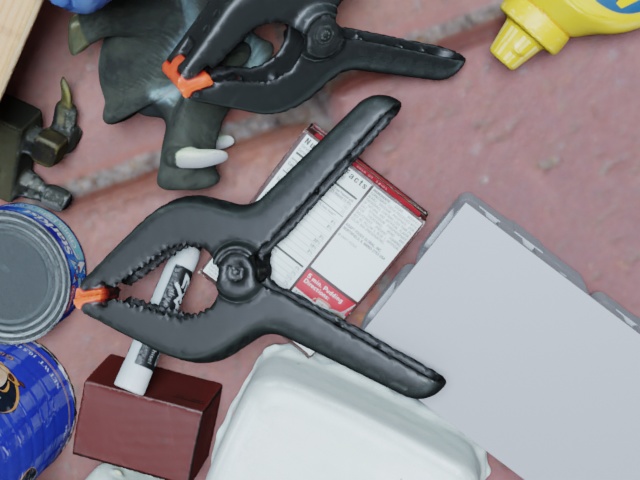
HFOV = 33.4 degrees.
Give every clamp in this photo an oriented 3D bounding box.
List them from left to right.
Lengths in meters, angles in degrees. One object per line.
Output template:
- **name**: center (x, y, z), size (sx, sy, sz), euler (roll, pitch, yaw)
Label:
- **clamp**: center (-0.034, 0.026, 0.594), size (0.210, 0.036, 0.164), euler (-17, 84, 14)
- **clamp**: center (0.004, -0.109, 0.572), size (0.171, 0.039, 0.120), euler (-30, 120, -5)

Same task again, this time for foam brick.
- **foam brick**: center (-0.107, 0.112, 0.667), size (0.078, 0.053, 0.051), euler (15, 104, 6)

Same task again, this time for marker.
- **marker**: center (-0.091, 0.034, 0.640), size (0.020, 0.020, 0.121), euler (21, 77, 4)

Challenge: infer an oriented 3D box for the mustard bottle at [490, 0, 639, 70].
- **mustard bottle**: center (0.161, -0.168, 0.562), size (0.096, 0.058, 0.192), euler (38, 106, -14)

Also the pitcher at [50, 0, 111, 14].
- **pitcher**: center (-0.056, -0.222, 0.481), size (0.242, 0.145, 0.149), euler (-44, 123, -12)

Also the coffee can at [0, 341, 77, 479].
- **coffee can**: center (-0.220, 0.122, 0.640), size (0.103, 0.140, 0.103), euler (2, 102, 8)

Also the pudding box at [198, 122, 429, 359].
- **pudding box**: center (-0.004, 0.001, 0.635), size (0.090, 0.039, 0.113), euler (38, 103, 0)

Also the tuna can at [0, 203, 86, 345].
- **tuna can**: center (-0.192, 0.020, 0.669), size (0.086, 0.033, 0.086), euler (2, 102, 8)

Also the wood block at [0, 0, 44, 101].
- **wood block**: center (-0.181, -0.171, 0.559), size (0.090, 0.090, 0.206), euler (24, 89, -26)
